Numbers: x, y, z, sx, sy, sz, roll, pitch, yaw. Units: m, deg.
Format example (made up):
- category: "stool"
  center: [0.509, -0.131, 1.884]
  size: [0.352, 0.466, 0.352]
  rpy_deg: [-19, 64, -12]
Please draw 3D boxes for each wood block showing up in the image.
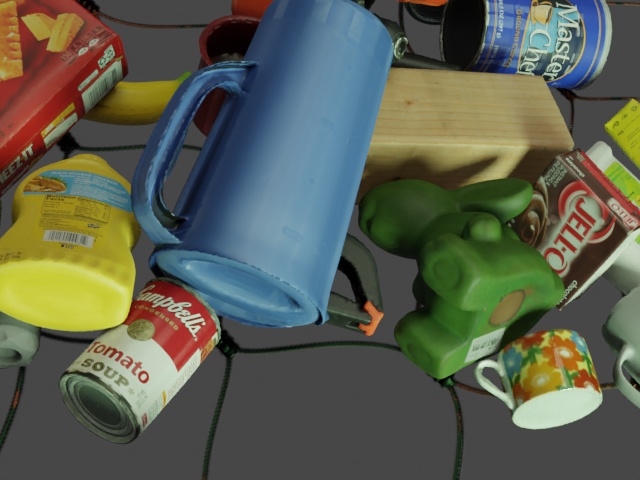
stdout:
- category: "wood block"
  center: [0.106, -0.090, 0.953]
  size: [0.205, 0.091, 0.090]
  rpy_deg: [0, 54, -21]

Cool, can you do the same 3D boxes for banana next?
- category: "banana"
  center: [-0.204, -0.130, 0.907]
  size: [0.197, 0.037, 0.069]
  rpy_deg: [9, 33, -16]

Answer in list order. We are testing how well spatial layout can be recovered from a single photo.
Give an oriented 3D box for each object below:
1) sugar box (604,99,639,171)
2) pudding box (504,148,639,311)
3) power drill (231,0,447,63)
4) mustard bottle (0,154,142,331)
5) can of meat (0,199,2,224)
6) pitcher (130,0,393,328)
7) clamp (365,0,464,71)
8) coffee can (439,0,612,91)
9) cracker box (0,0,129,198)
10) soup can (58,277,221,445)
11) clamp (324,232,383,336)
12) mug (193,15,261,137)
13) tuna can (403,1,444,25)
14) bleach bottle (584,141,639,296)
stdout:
- category: "sugar box"
  center: [0.346, -0.050, 0.999]
  size: [0.093, 0.048, 0.176]
  rpy_deg: [25, 25, -48]
- category: "pudding box"
  center: [0.214, -0.009, 0.915]
  size: [0.039, 0.114, 0.090]
  rpy_deg: [-22, 63, -37]
- category: "power drill"
  center: [0.040, -0.220, 0.980]
  size: [0.185, 0.057, 0.187]
  rpy_deg: [24, 40, 32]
- category: "mustard bottle"
  center: [-0.179, -0.012, 0.784]
  size: [0.096, 0.058, 0.191]
  rpy_deg: [8, 31, -9]
- category: "can of meat"
  center: [-0.289, -0.002, 0.757]
  size: [0.084, 0.057, 0.102]
  rpy_deg: [23, 48, 1]
- category: "pitcher"
  center: [-0.034, -0.067, 0.795]
  size: [0.145, 0.149, 0.242]
  rpy_deg: [15, 68, 9]
- category: "clamp"
  center: [0.018, -0.196, 1.039]
  size: [0.209, 0.036, 0.165]
  rpy_deg: [-10, 50, -25]
- category: "coffee can"
  center: [0.205, -0.208, 1.075]
  size: [0.140, 0.103, 0.103]
  rpy_deg: [3, 53, -19]
- category: "cracker box"
  center: [-0.285, -0.154, 0.837]
  size: [0.214, 0.072, 0.164]
  rpy_deg: [38, 71, 10]
- category: "soup can"
  center: [-0.125, 0.083, 0.745]
  size: [0.068, 0.069, 0.102]
  rpy_deg: [34, 50, 7]
- category: "clamp"
  center: [-0.006, 0.001, 0.868]
  size: [0.171, 0.039, 0.120]
  rpy_deg: [40, 70, 9]
- category: "mug"
  center: [-0.056, -0.131, 0.930]
  size: [0.117, 0.082, 0.093]
  rpy_deg: [15, 50, -9]
- category: "tuna can"
  center: [0.125, -0.263, 1.100]
  size: [0.086, 0.086, 0.034]
  rpy_deg: [3, 55, -18]
- category: "bleach bottle"
  center: [0.315, 0.025, 0.962]
  size: [0.251, 0.068, 0.102]
  rpy_deg: [42, 49, 11]
